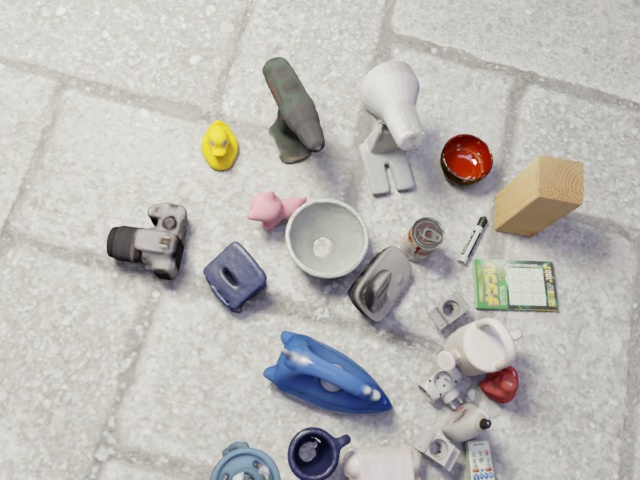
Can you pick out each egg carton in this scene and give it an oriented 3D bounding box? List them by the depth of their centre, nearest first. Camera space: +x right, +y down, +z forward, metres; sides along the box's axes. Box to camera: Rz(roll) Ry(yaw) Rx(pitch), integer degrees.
[{"bbox_3d":[0.117,0.436,1.048,0.150,0.069,0.107,-2,74,-7],"label":"egg carton"}]

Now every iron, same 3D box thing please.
[{"bbox_3d":[0.030,0.256,1.053,0.258,0.141,0.119,24,72,1],"label":"iron"}]

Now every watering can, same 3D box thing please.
[{"bbox_3d":[0.304,0.204,1.074,0.173,0.194,0.101,-40,81,-16],"label":"watering can"}]

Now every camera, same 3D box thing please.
[{"bbox_3d":[-0.335,-0.006,1.110,0.137,0.101,0.143,8,73,-4],"label":"camera"}]

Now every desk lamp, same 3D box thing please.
[{"bbox_3d":[0.151,-0.227,1.174,0.118,0.213,0.203,-12,75,-10],"label":"desk lamp"}]

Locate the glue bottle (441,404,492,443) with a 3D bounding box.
[{"bbox_3d":[0.277,0.333,1.043,0.037,0.173,0.078,43,74,7],"label":"glue bottle"}]

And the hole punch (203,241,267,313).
[{"bbox_3d":[-0.164,0.074,1.111,0.101,0.091,0.108,-39,81,-16],"label":"hole punch"}]

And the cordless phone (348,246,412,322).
[{"bbox_3d":[0.128,0.073,1.097,0.094,0.185,0.148,34,73,4],"label":"cordless phone"}]

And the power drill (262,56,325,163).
[{"bbox_3d":[-0.053,-0.241,1.157,0.076,0.208,0.229,-22,77,-12],"label":"power drill"}]

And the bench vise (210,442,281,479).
[{"bbox_3d":[-0.101,0.436,0.943,0.122,0.219,0.207,-37,81,-15],"label":"bench vise"}]

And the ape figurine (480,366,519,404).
[{"bbox_3d":[0.356,0.279,1.111,0.078,0.092,0.076,-10,75,-9],"label":"ape figurine"}]

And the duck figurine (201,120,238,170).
[{"bbox_3d":[-0.210,-0.208,1.193,0.077,0.086,0.104,-2,74,-7],"label":"duck figurine"}]

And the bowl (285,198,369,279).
[{"bbox_3d":[0.011,0.004,1.161,0.167,0.074,0.167,2,73,-6],"label":"bowl"}]

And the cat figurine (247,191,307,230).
[{"bbox_3d":[-0.086,-0.067,1.148,0.128,0.117,0.067,-10,75,-9],"label":"cat figurine"}]

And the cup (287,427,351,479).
[{"bbox_3d":[-0.004,0.380,1.037,0.118,0.095,0.091,-21,77,-12],"label":"cup"}]
